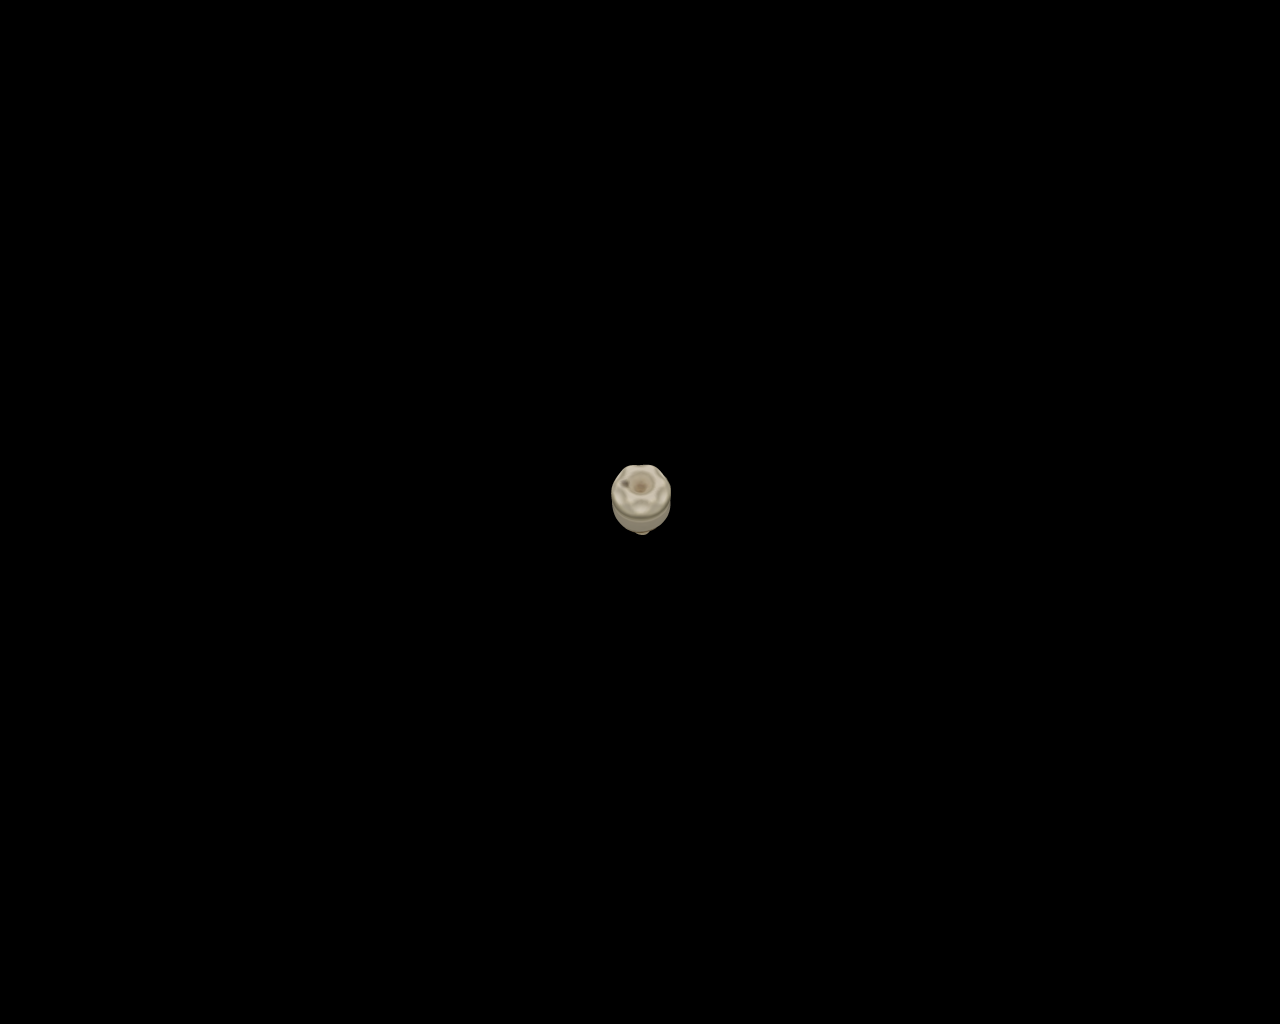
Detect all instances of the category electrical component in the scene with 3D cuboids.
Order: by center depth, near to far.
[{"bbox_3d":[0.001,-0.003,0.650,0.035,0.035,0.061,0,-28,0],"label":"electrical component"}]
